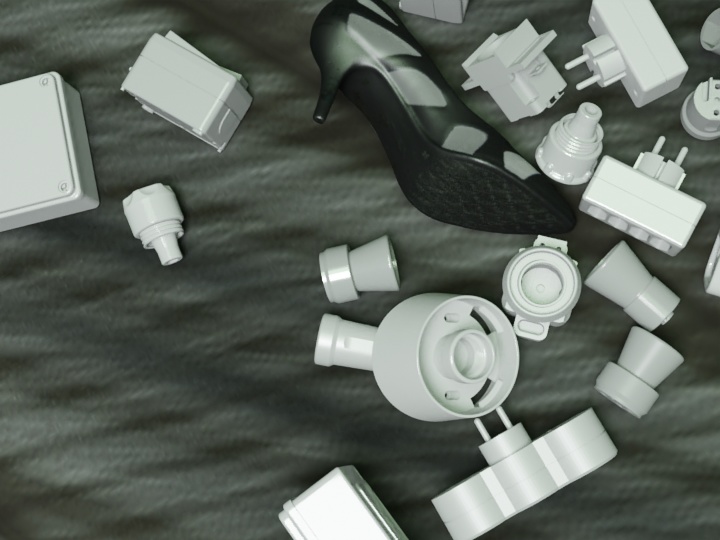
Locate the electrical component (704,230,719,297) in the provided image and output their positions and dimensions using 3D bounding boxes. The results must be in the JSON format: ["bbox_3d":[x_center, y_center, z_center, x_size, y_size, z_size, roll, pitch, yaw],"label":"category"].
[{"bbox_3d":[0.297,-0.022,0.787,0.059,0.053,0.095,17,109,10],"label":"electrical component"}]

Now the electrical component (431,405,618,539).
[{"bbox_3d":[0.113,0.138,0.803,0.138,0.052,0.073,-31,80,3],"label":"electrical component"}]

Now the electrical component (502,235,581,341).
[{"bbox_3d":[0.137,0.012,0.814,0.058,0.057,0.078,14,84,9],"label":"electrical component"}]

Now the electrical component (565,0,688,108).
[{"bbox_3d":[0.198,-0.166,0.835,0.076,0.047,0.083,-27,80,3],"label":"electrical component"}]

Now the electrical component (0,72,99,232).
[{"bbox_3d":[-0.282,-0.094,0.886,0.109,0.056,0.108,-13,81,6],"label":"electrical component"}]

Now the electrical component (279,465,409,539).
[{"bbox_3d":[0.000,0.200,0.782,0.056,0.108,0.108,-37,79,-1],"label":"electrical component"}]

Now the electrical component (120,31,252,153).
[{"bbox_3d":[-0.143,-0.149,0.872,0.096,0.062,0.061,30,87,10],"label":"electrical component"}]

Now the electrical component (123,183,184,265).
[{"bbox_3d":[-0.162,-0.035,0.869,0.043,0.043,0.062,-24,82,4],"label":"electrical component"}]

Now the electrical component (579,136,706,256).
[{"bbox_3d":[0.222,-0.064,0.818,0.083,0.047,0.075,28,87,10],"label":"electrical component"}]

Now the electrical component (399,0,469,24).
[{"bbox_3d":[0.064,-0.240,0.838,0.061,0.096,0.061,15,85,9],"label":"electrical component"}]

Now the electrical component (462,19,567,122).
[{"bbox_3d":[0.122,-0.151,0.831,0.042,0.081,0.063,-47,107,-21],"label":"electrical component"}]

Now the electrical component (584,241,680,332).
[{"bbox_3d":[0.208,0.015,0.813,0.065,0.044,0.044,42,90,6],"label":"electrical component"}]

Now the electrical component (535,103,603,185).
[{"bbox_3d":[0.165,-0.099,0.819,0.048,0.062,0.048,8,50,-9],"label":"electrical component"}]

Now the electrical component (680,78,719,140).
[{"bbox_3d":[0.268,-0.124,0.820,0.040,0.046,0.040,-1,82,8],"label":"electrical component"}]

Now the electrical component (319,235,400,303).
[{"bbox_3d":[0.000,0.000,0.841,0.055,0.045,0.045,-13,81,6],"label":"electrical component"}]

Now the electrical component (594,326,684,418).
[{"bbox_3d":[0.207,0.076,0.802,0.045,0.045,0.055,35,89,11],"label":"electrical component"}]

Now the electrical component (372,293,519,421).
[{"bbox_3d":[0.067,0.065,0.811,0.099,0.064,0.099,3,84,-27],"label":"electrical component"}]

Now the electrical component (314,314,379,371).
[{"bbox_3d":[-0.009,0.058,0.838,0.046,0.040,0.040,11,84,3],"label":"electrical component"}]
